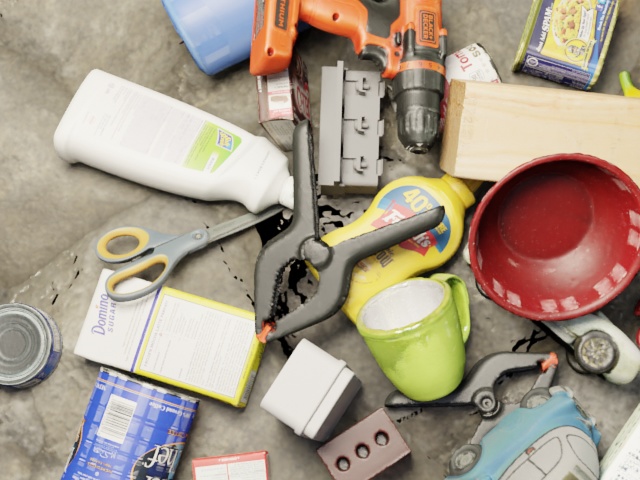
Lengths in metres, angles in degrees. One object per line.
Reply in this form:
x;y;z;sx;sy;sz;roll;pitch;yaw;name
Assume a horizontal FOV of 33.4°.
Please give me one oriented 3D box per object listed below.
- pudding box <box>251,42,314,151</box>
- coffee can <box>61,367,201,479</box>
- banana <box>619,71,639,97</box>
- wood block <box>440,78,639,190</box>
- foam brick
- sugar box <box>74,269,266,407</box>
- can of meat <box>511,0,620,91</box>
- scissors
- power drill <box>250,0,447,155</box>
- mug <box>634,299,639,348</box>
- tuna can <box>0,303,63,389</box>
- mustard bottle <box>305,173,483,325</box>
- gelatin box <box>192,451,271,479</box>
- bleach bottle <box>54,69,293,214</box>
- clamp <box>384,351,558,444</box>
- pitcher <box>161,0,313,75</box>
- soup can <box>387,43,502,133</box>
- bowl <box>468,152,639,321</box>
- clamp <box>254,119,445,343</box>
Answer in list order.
-0.035;-0.146;1.068;0.039;0.113;0.090;-8;79;11;pudding box
-0.185;0.204;1.019;0.103;0.103;0.140;17;81;7;coffee can
0.389;-0.114;1.067;0.198;0.037;0.069;19;81;8;banana
0.225;-0.097;1.010;0.206;0.091;0.090;6;100;-4;wood block
0.042;0.203;1.027;0.078;0.051;0.053;-34;78;-2;foam brick
-0.146;0.098;1.066;0.176;0.048;0.093;16;80;11;sugar box
0.251;-0.211;1.087;0.084;0.057;0.102;18;82;5;can of meat
-0.141;-0.008;1.084;0.201;0.016;0.096;-36;60;-24;scissors
0.030;-0.178;1.004;0.187;0.057;0.184;8;70;-18;power drill
0.353;0.070;1.013;0.081;0.093;0.117;39;99;5;mug
-0.308;0.107;1.082;0.086;0.034;0.086;-1;79;4;tuna can
0.084;-0.006;1.060;0.191;0.058;0.096;-39;80;-4;mustard bottle
-0.083;0.254;1.038;0.073;0.030;0.089;-7;79;2;gelatin box
-0.136;-0.084;1.089;0.251;0.068;0.102;23;73;7;bleach bottle
0.161;0.171;1.030;0.171;0.039;0.120;-26;80;4;clamp
-0.042;-0.279;1.085;0.243;0.145;0.149;-29;73;2;pitcher
0.128;-0.147;1.078;0.102;0.068;0.068;-27;78;0;soup can
0.209;-0.010;0.958;0.162;0.055;0.162;-1;114;-2;bowl
-0.007;0.001;1.013;0.164;0.036;0.210;40;98;9;clamp
